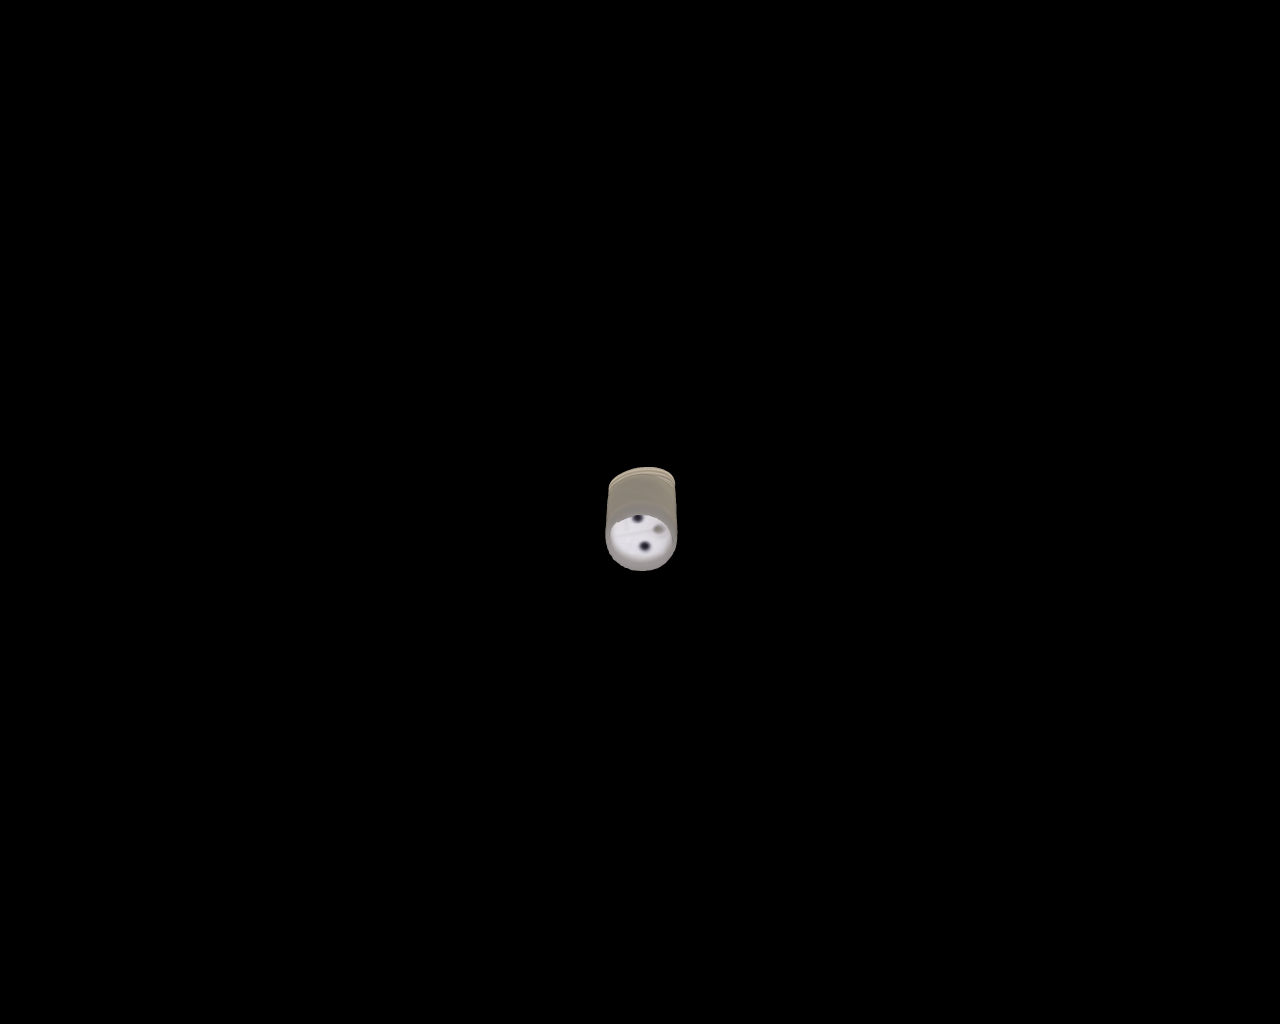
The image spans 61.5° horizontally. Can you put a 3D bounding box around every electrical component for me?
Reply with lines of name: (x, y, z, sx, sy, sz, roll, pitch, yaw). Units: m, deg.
electrical component: (0.001, -0.003, 0.650, 0.043, 0.043, 0.081, 0, 32, 0)
